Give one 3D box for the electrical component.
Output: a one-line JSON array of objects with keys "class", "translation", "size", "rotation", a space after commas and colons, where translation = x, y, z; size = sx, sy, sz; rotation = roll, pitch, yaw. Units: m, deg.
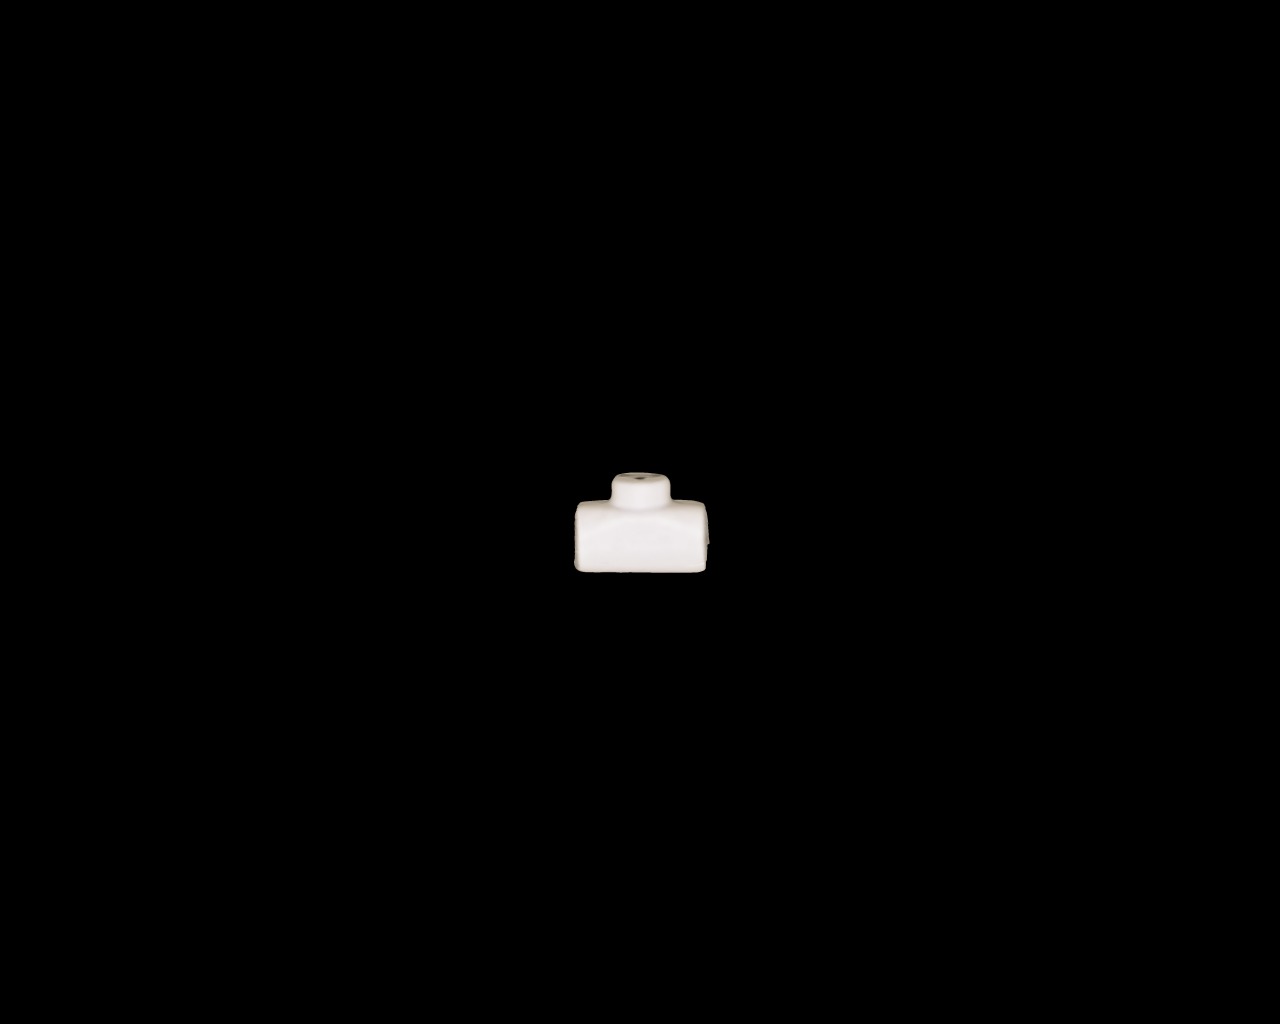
[{"class": "electrical component", "translation": [0.001, -0.003, 0.650], "size": [0.077, 0.079, 0.044], "rotation": [0, 9, 0]}]
